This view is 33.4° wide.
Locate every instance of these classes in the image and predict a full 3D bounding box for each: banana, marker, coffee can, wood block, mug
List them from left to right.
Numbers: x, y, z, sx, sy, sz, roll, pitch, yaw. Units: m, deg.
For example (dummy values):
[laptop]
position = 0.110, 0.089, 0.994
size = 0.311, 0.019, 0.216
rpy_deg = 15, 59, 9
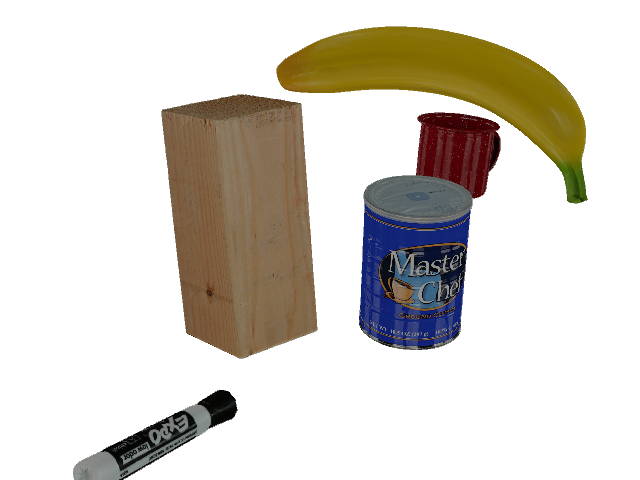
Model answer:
[marker]
position = -0.086, 0.108, 0.585
size = 0.020, 0.020, 0.120
rpy_deg = 0, 12, 33
[wood block]
position = -0.070, -0.016, 0.932
size = 0.090, 0.206, 0.091
rpy_deg = -17, 22, -37
[coffee can]
position = 0.090, 0.020, 1.034
size = 0.103, 0.140, 0.103
rpy_deg = 1, 25, -1
[banana]
position = 0.074, -0.089, 0.624
size = 0.198, 0.069, 0.037
rpy_deg = 22, -13, 10
[mug]
position = 0.161, -0.098, 1.221
size = 0.117, 0.081, 0.093
rpy_deg = -11, 24, -39
